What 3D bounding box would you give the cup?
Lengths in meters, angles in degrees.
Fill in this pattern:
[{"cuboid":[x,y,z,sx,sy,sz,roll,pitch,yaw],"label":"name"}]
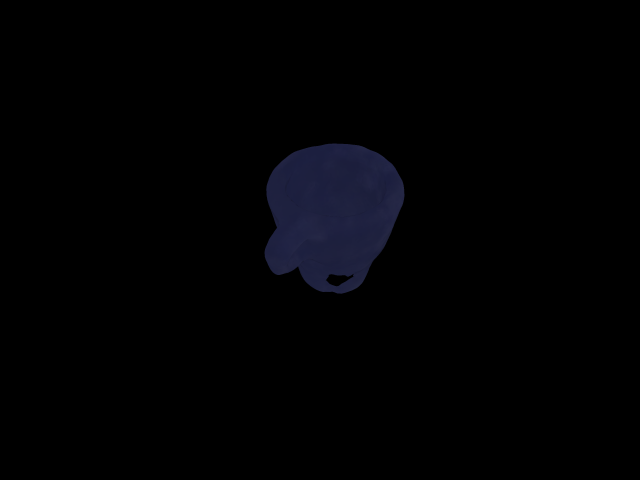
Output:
[{"cuboid":[0.004,0.001,0.400,0.091,0.095,0.118,24,50,22],"label":"cup"}]
